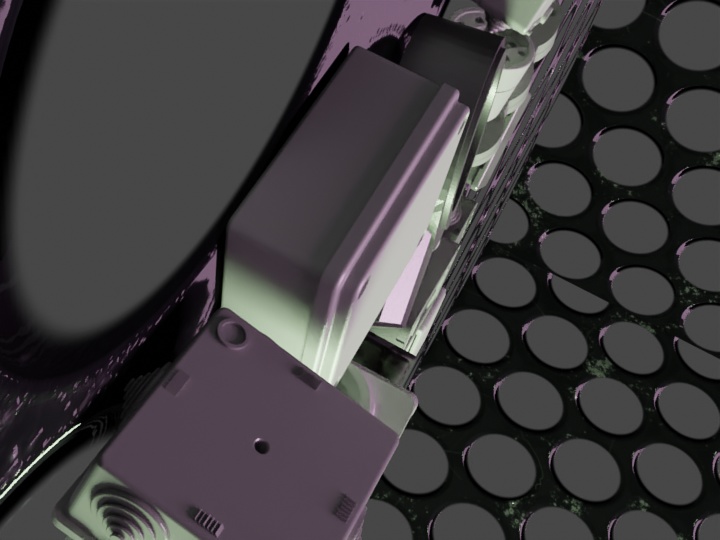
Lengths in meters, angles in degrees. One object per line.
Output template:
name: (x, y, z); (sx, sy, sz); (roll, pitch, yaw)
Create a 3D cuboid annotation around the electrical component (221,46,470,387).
electrical component: (-0.009, -0.017, 0.453); (0.108, 0.056, 0.108); (-58, 172, -30)

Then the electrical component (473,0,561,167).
electrical component: (0.097, -0.143, 0.761); (0.138, 0.052, 0.073); (-62, 173, -4)

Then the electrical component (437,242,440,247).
electrical component: (0.045, -0.046, 0.790); (0.045, 0.045, 0.055); (-55, 170, -46)

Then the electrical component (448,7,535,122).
electrical component: (0.071, -0.122, 0.650); (0.055, 0.055, 0.047); (-56, 174, -43)

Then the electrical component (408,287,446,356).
electrical component: (0.026, 0.050, 0.941); (0.061, 0.062, 0.096); (-57, 171, -38)

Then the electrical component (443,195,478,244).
electrical component: (0.062, -0.036, 0.917); (0.080, 0.051, 0.080); (-61, 173, -13)

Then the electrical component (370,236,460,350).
electrical component: (0.025, 0.020, 0.840); (0.113, 0.057, 0.078); (-56, 170, -44)

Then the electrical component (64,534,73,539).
electrical component: (-0.087, 0.136, 0.439); (0.078, 0.063, 0.121); (-57, 171, -38)

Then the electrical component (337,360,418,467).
electrical component: (-0.019, 0.069, 0.568); (0.050, 0.089, 0.056); (-62, 173, -2)

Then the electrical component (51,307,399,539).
electrical component: (-0.043, 0.072, 0.380); (0.048, 0.100, 0.099); (-52, -178, 44)

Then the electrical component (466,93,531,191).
electrical component: (0.098, -0.117, 0.886); (0.099, 0.048, 0.100); (-64, 173, 12)

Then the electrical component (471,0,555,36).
electrical component: (0.087, -0.173, 0.575); (0.096, 0.061, 0.061); (-57, 176, 26)
